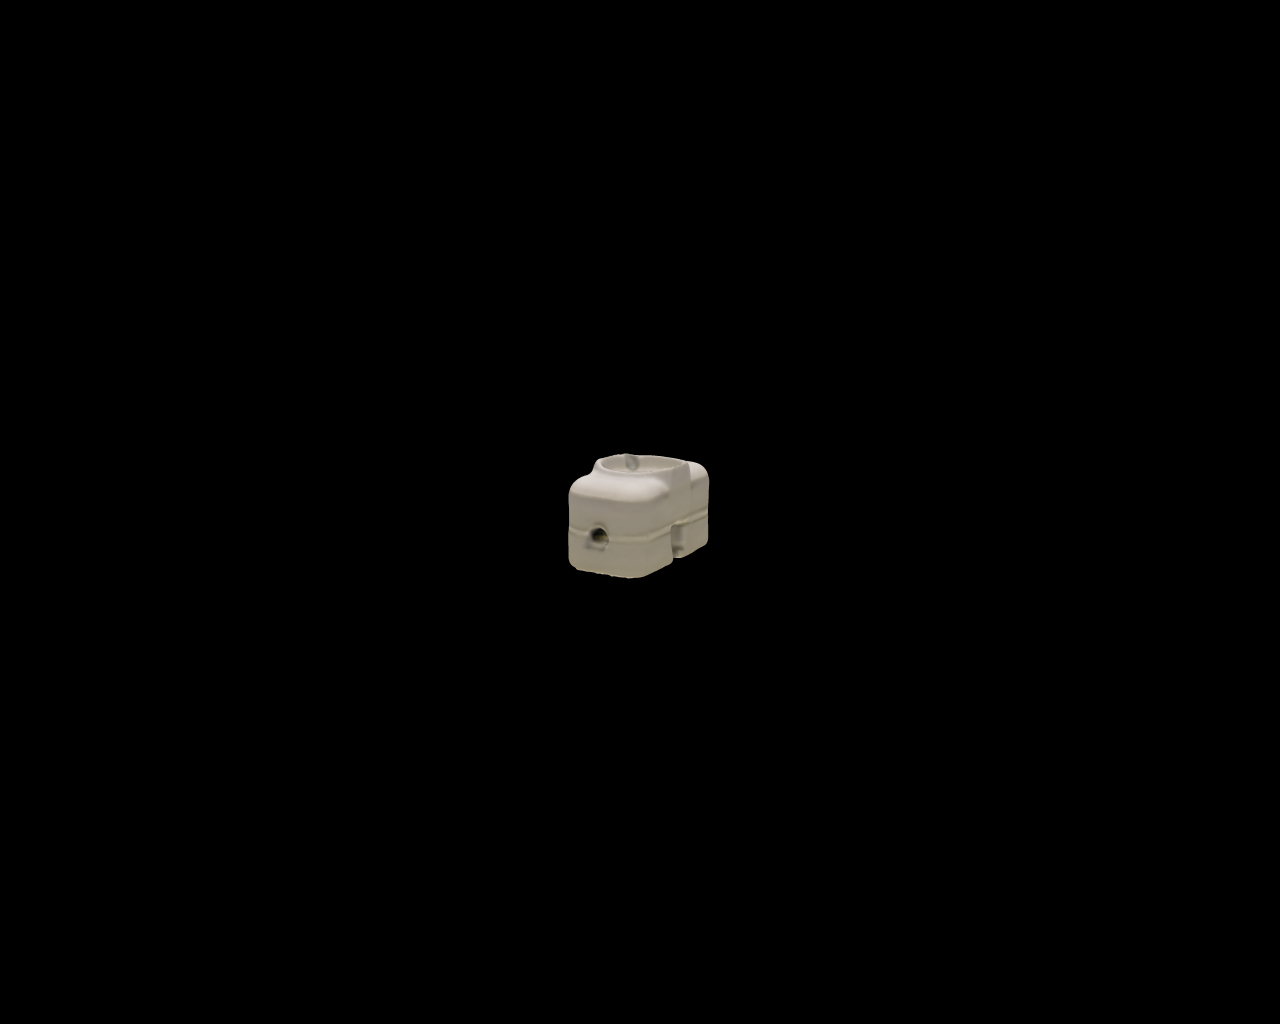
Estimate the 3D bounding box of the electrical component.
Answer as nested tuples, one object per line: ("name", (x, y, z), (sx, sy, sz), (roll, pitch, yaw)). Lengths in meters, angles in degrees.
("electrical component", (0.001, -0.003, 0.650), (0.054, 0.059, 0.095), (8, 16, 31))
